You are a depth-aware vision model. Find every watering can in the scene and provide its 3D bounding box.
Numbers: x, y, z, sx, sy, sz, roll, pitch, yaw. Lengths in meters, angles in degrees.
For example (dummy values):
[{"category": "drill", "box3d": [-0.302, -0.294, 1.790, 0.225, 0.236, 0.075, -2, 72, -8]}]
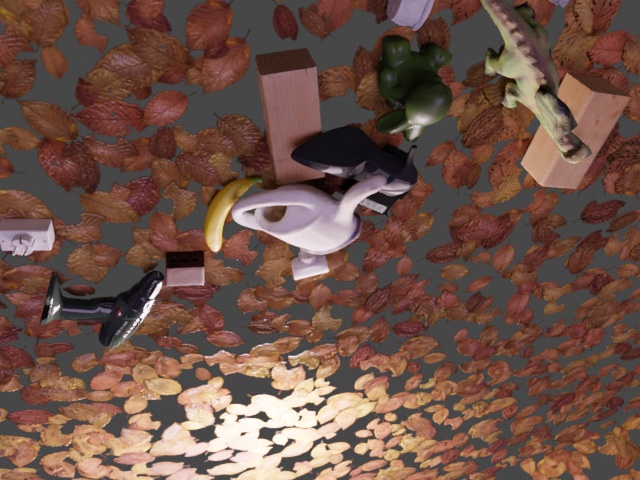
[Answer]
[{"category": "watering can", "box3d": [0.003, -0.047, 0.942, 0.346, 0.105, 0.222, -6, 161, 34]}]

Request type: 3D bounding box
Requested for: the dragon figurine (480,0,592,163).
[{"category": "dragon figurine", "box3d": [0.357, -0.271, 0.843, 0.121, 0.249, 0.404, -34, 131, 20]}]
